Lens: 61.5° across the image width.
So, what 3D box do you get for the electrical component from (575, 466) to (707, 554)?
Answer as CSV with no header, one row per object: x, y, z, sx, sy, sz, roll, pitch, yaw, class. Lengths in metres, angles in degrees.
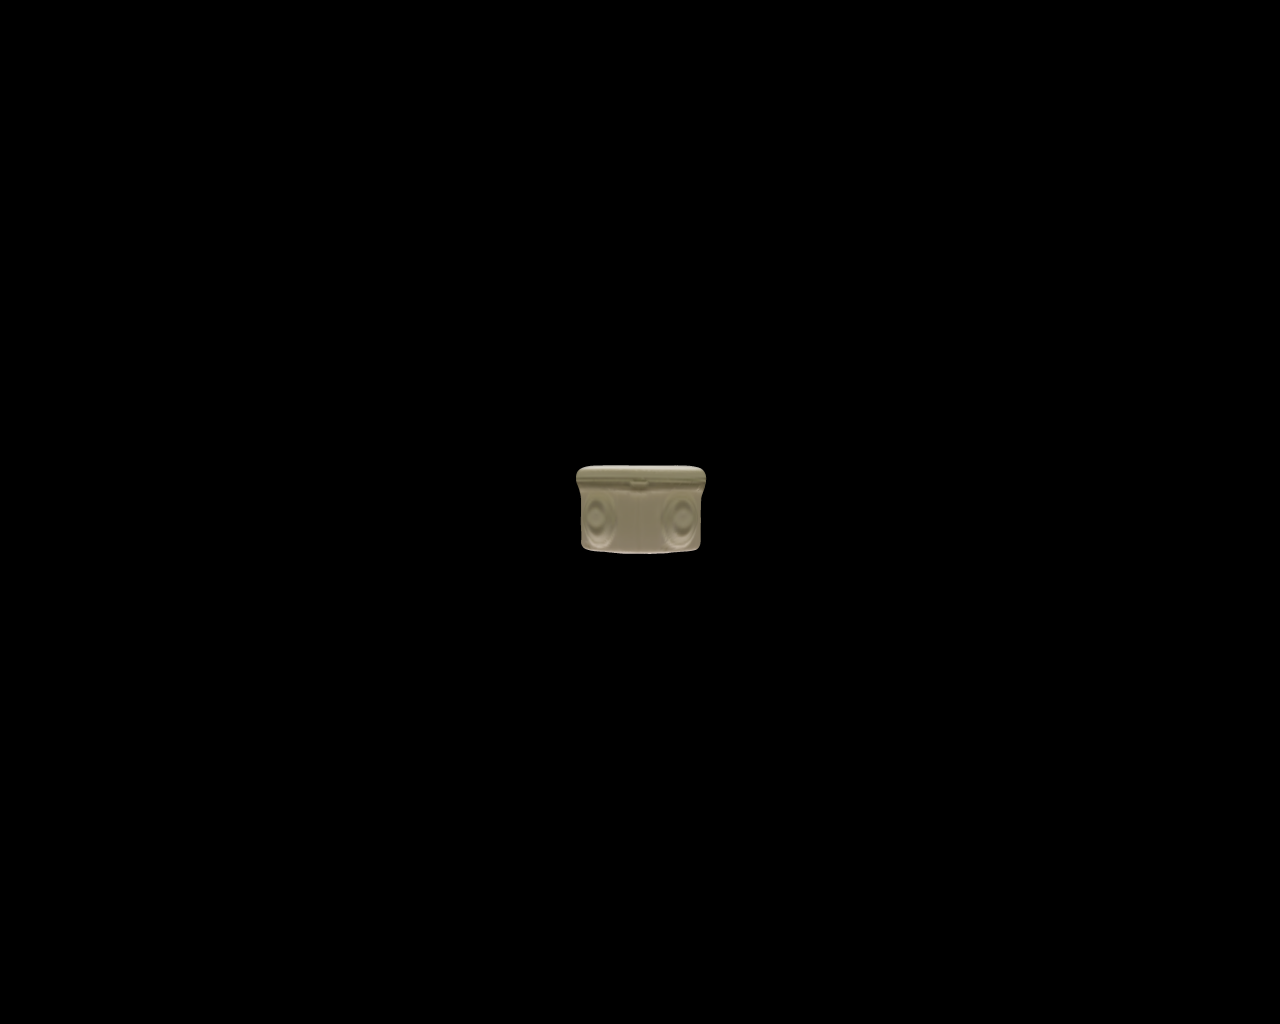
0.001,-0.003,0.650,0.080,0.051,0.080,0,2,0,electrical component
